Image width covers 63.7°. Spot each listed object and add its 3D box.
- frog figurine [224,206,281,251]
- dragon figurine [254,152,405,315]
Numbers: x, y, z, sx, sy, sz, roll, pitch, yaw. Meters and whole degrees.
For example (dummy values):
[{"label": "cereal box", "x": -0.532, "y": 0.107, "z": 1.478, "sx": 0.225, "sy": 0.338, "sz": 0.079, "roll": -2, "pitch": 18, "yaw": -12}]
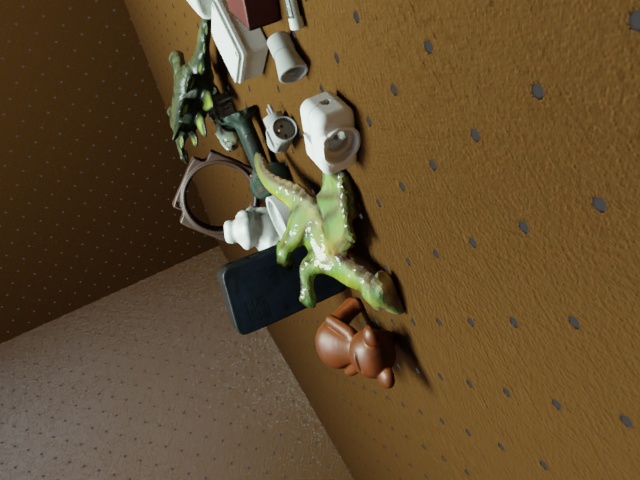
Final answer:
[{"label": "frog figurine", "x": -0.139, "y": -0.017, "z": 1.196, "sx": 0.138, "sy": 0.160, "sz": 0.121, "roll": 62, "pitch": 165, "yaw": 11}, {"label": "dragon figurine", "x": 0.003, "y": -0.043, "z": 0.850, "sx": 0.415, "sy": 0.123, "sz": 0.238, "roll": 59, "pitch": 146, "yaw": 17}]
